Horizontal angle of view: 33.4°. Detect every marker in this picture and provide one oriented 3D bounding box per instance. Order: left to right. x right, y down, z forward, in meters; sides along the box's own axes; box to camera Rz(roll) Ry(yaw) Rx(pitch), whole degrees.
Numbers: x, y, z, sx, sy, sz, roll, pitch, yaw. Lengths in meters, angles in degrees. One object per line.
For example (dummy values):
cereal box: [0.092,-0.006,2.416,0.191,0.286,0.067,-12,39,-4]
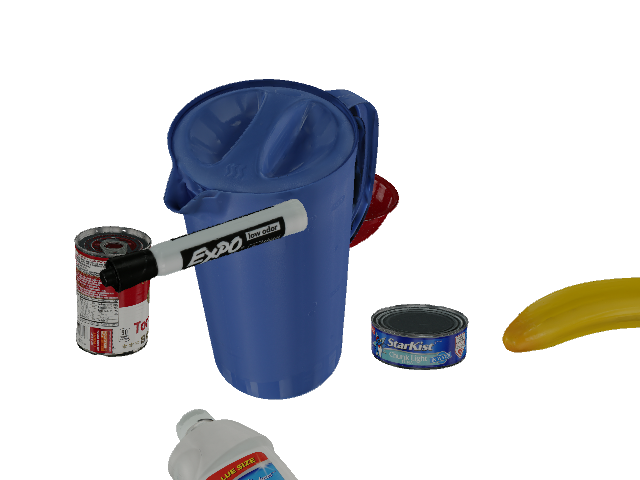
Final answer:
marker: [-0.062,0.002,0.578,0.120,0.020,0.020,-19,9,-28]

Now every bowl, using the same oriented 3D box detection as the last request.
bowl: [0.005,-0.033,1.194,0.162,0.055,0.162,4,27,-2]

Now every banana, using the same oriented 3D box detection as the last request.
banana: [0.227,0.055,0.776,0.197,0.037,0.069,2,35,-3]

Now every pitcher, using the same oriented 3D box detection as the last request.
pitcher: [-0.030,0.003,0.823,0.149,0.243,0.145,0,43,2]

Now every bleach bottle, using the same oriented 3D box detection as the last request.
bleach bottle: [-0.050,0.202,0.730,0.102,0.068,0.251,-17,35,-21]

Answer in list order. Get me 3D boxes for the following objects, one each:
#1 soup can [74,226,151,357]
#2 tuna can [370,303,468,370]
soup can: [-0.189,0.047,0.971,0.068,0.102,0.068,4,21,-2]
tuna can: [0.087,0.085,0.945,0.086,0.034,0.086,0,14,0]
